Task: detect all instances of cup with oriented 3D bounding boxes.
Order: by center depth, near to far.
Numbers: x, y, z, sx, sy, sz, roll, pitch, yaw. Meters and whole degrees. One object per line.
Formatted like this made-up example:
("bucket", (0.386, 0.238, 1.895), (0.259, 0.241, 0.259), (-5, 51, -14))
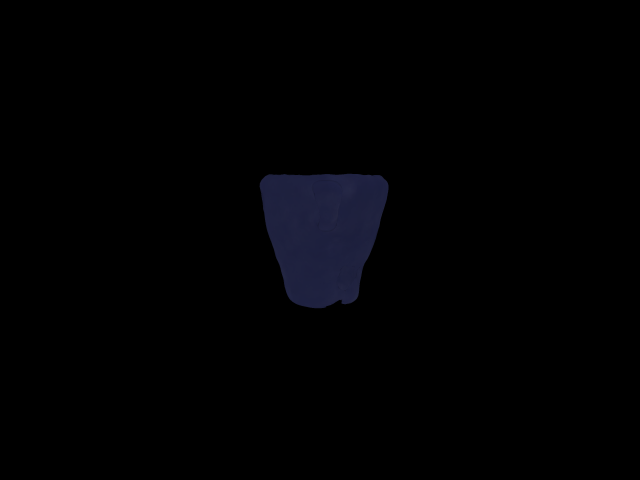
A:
("cup", (0.004, 0.001, 0.400), (0.091, 0.095, 0.117), (0, 7, -3))
